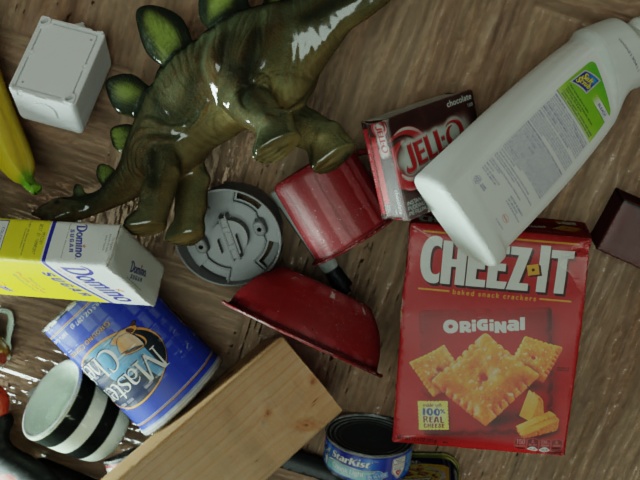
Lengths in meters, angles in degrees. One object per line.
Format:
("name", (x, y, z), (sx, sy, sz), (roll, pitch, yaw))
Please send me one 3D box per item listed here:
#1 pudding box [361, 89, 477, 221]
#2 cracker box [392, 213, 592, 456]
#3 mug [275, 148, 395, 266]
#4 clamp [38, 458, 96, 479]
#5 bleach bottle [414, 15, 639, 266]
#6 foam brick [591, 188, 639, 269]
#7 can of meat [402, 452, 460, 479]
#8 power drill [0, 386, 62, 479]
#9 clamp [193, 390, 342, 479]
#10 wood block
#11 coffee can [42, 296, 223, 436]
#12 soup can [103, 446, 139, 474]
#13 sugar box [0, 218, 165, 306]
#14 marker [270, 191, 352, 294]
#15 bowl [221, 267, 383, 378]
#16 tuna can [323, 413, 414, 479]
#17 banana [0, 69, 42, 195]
("pudding box", (0.094, -0.076, 0.936), (0.039, 0.113, 0.090), (4, 112, 48))
("cracker box", (0.155, 0.087, 0.989), (0.164, 0.072, 0.214), (5, 105, 5))
("mug", (0.022, -0.041, 0.968), (0.117, 0.093, 0.081), (-33, 95, -16))
("clamp", (-0.197, 0.281, 1.099), (0.210, 0.036, 0.164), (-19, 95, 8))
("bleach bottle", (0.201, -0.097, 0.908), (0.250, 0.068, 0.102), (-42, 117, -9))
("foam brick", (0.292, -0.005, 0.959), (0.078, 0.053, 0.051), (24, 106, 1))
("can of meat", (0.085, 0.249, 1.034), (0.102, 0.084, 0.057), (1, 105, 6))
("power drill", (-0.318, 0.260, 1.073), (0.188, 0.057, 0.185), (37, 115, 14))
("clamp", (-0.058, 0.214, 1.065), (0.120, 0.039, 0.171), (-32, 98, -4))
("wood block", (-0.093, 0.190, 0.985), (0.206, 0.091, 0.090), (-40, 94, -16))
("coffee can", (-0.177, 0.100, 1.014), (0.103, 0.102, 0.140), (-42, 97, 15))
("soup can", (-0.164, 0.253, 1.042), (0.068, 0.068, 0.102), (-19, 87, 11))
("sugar box", (-0.234, 0.019, 0.922), (0.176, 0.093, 0.048), (5, 68, 20))
("marker", (-0.007, 0.001, 1.011), (0.020, 0.020, 0.121), (-31, 100, 13))
("bowl", (-0.006, 0.068, 0.969), (0.162, 0.162, 0.055), (25, 86, -1))
("tuna can", (0.046, 0.200, 1.024), (0.086, 0.086, 0.034), (7, 107, 4))
("banana", (-0.299, -0.133, 0.978), (0.070, 0.037, 0.198), (-11, 102, 50))
